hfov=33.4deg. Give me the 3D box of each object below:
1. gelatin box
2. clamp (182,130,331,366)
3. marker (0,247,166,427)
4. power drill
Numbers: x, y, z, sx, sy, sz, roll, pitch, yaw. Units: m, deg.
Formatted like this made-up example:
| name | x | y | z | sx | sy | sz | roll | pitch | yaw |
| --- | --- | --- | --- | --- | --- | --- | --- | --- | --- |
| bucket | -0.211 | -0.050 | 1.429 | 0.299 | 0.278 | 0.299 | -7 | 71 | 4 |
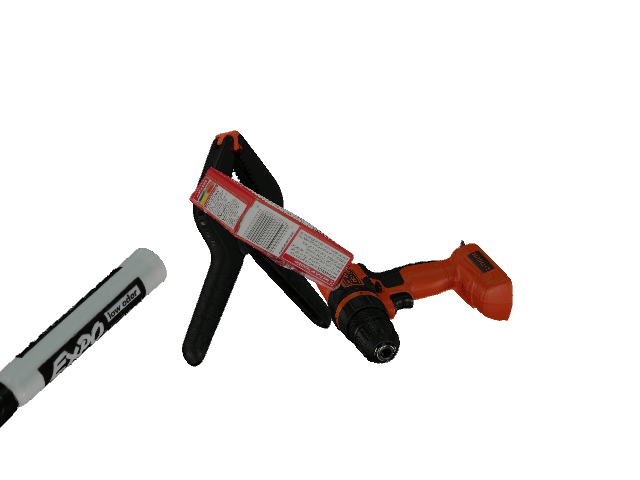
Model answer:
| name | x | y | z | sx | sy | sz | roll | pitch | yaw |
| --- | --- | --- | --- | --- | --- | --- | --- | --- | --- |
| gelatin box | -0.031 | -0.007 | 0.688 | 0.089 | 0.030 | 0.073 | 31 | 3 | -35 |
| clamp | -0.062 | 0.004 | 0.996 | 0.164 | 0.210 | 0.036 | -4 | 0 | -39 |
| marker | -0.110 | 0.044 | 0.452 | 0.020 | 0.020 | 0.121 | 0 | 34 | 41 |
| power drill | 0.101 | 0.061 | 1.117 | 0.187 | 0.057 | 0.184 | -6 | 28 | -15 |
